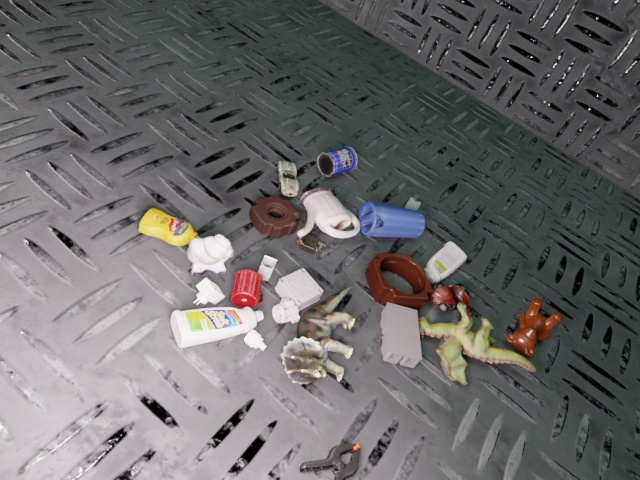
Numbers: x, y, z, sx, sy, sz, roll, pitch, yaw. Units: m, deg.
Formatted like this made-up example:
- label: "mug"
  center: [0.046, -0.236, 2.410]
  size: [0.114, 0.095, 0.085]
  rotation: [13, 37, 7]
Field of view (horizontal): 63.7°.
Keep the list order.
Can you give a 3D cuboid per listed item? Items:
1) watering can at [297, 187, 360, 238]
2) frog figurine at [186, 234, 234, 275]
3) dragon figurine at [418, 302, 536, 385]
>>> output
- label: "watering can"
  center: [0.006, -0.093, 1.857]
  size: [0.348, 0.102, 0.228]
  rotation: [-2, 47, -47]
- label: "frog figurine"
  center: [-0.327, 0.025, 1.555]
  size: [0.137, 0.156, 0.126]
  rotation: [16, 41, -11]
- label: "dragon figurine"
  center: [0.478, 0.363, 1.657]
  size: [0.413, 0.119, 0.247]
  rotation: [37, 59, 16]
